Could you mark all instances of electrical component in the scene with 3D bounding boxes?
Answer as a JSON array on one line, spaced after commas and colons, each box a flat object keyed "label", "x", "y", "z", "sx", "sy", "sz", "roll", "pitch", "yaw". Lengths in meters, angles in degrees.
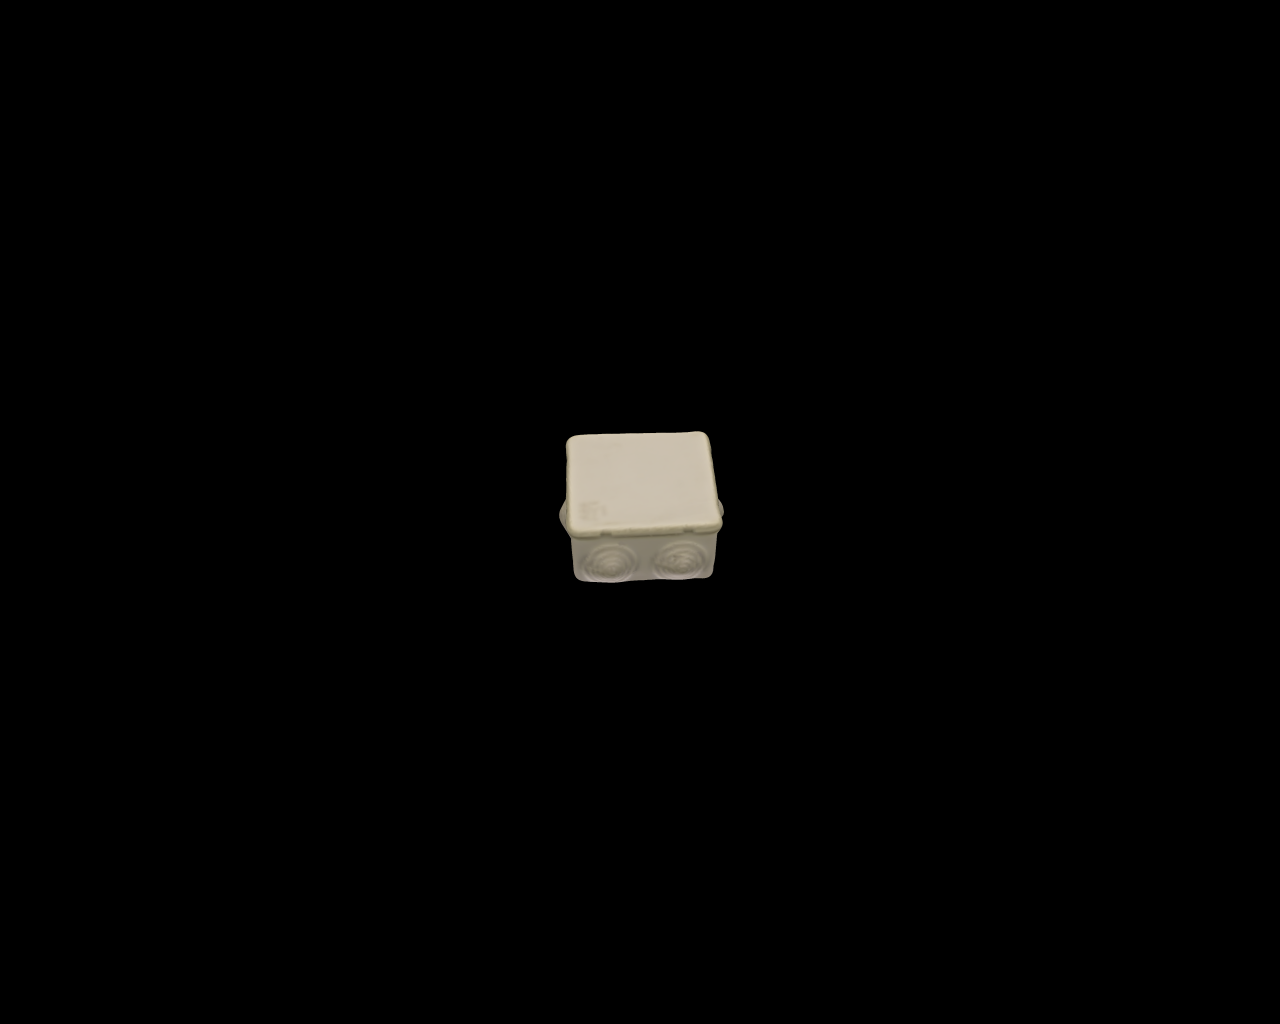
[{"label": "electrical component", "x": 0.001, "y": -0.003, "z": 0.650, "sx": 0.100, "sy": 0.048, "sz": 0.100, "roll": -2, "pitch": 43, "yaw": -2}]
